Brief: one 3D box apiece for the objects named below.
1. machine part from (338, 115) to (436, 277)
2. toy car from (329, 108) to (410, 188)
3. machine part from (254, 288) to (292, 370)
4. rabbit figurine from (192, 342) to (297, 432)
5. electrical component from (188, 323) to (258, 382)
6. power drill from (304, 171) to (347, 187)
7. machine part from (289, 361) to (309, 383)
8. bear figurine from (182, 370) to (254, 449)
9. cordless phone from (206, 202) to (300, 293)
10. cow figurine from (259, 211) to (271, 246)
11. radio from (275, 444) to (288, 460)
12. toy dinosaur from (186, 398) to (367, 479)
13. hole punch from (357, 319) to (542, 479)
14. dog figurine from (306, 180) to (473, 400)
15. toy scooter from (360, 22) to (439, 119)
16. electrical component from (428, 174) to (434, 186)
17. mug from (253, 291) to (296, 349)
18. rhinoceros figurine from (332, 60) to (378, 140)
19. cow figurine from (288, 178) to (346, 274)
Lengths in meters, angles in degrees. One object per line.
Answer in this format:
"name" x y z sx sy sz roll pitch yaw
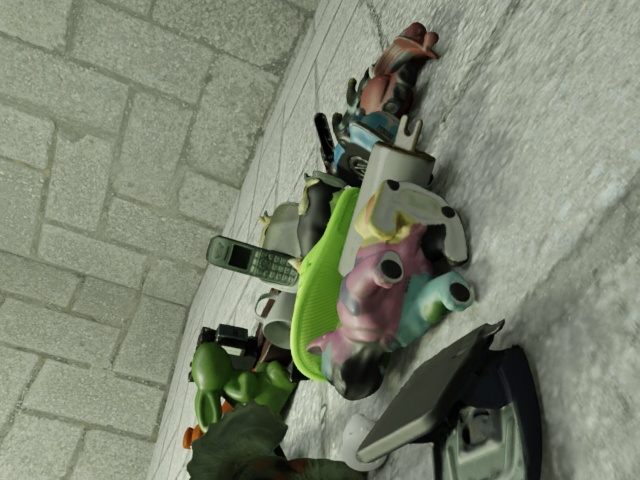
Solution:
"machine part" 0.079 -0.029 0.652 0.079 0.079 0.243 -114 38 -69
"toy car" 0.084 -0.132 0.792 0.103 0.109 0.161 -51 -4 -21
"machine part" -0.086 0.178 1.057 0.179 0.056 0.179 -162 90 -75
"rabbit figurine" -0.154 0.252 0.925 0.159 0.170 0.121 -56 9 -13
"electrical component" -0.182 0.220 1.028 0.058 0.115 0.134 -100 30 -51
"power drill" -0.012 -0.025 1.031 0.232 0.086 0.207 -163 86 -73
"machine part" -0.015 0.176 0.847 0.139 0.039 0.084 -54 13 51
"bear figurine" -0.195 0.335 1.114 0.120 0.132 0.196 -36 42 56
"cordless phone" -0.086 -0.001 0.873 0.089 0.184 0.146 13 86 63
"cow figurine" -0.115 -0.010 1.343 0.195 0.085 0.127 175 107 -76
"radio" -0.144 0.376 0.776 0.229 0.131 0.073 -40 70 34
"toy dinosaur" -0.041 0.291 0.496 0.405 0.192 0.131 -118 47 -72
"hole punch" 0.107 0.137 0.405 0.116 0.092 0.142 -44 -9 -42
"dog figurine" 0.061 0.065 0.591 0.219 0.108 0.191 122 160 -47
"toy scooter" 0.127 -0.254 0.820 0.183 0.075 0.135 -65 16 0
"electrical component" 0.118 -0.065 0.706 0.094 0.021 0.063 125 159 -45
"mug" -0.059 0.125 0.951 0.107 0.110 0.080 -70 -4 -47
"rhinoceros figurine" 0.081 -0.243 0.964 0.112 0.073 0.190 -85 20 -47
"cow figurine" -0.001 -0.001 0.791 0.068 0.098 0.167 5 76 53
